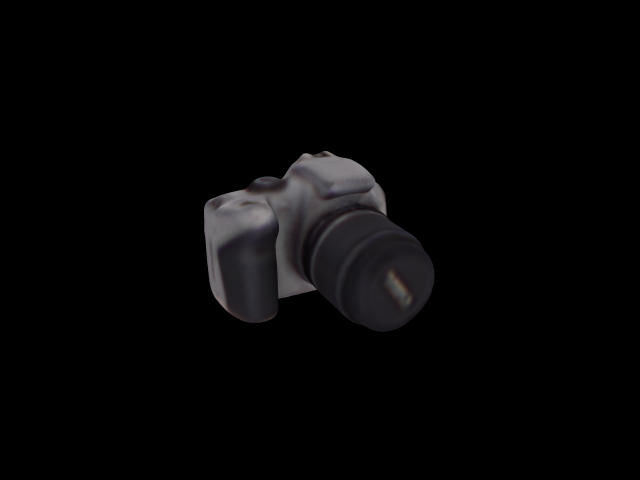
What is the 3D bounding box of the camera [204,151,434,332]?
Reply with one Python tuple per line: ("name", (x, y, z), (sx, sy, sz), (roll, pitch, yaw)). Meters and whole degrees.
("camera", (0.004, 0.001, 0.400), (0.143, 0.101, 0.136), (-12, 27, -25))
